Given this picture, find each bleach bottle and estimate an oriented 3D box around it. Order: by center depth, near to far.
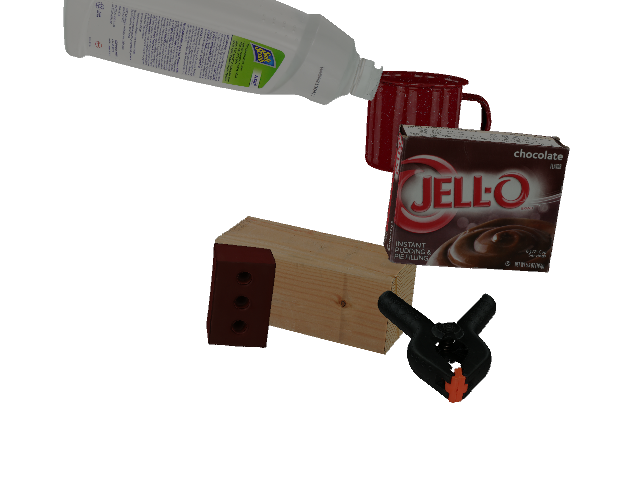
[{"bbox_3d":[-0.075,-0.159,0.854,0.250,0.068,0.103,17,-30,-3],"label":"bleach bottle"}]

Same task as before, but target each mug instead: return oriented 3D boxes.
[{"bbox_3d":[0.095,-0.105,0.956,0.117,0.081,0.093,2,15,-6],"label":"mug"}]

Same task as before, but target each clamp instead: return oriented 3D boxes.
[{"bbox_3d":[0.130,0.095,1.034,0.120,0.039,0.171,-7,31,-7],"label":"clamp"}]

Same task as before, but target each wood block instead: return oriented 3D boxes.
[{"bbox_3d":[-0.008,0.047,1.181,0.206,0.091,0.090,13,24,19],"label":"wood block"}]

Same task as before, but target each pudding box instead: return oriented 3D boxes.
[{"bbox_3d":[0.104,-0.029,0.723,0.113,0.090,0.039,3,22,-5],"label":"pudding box"}]

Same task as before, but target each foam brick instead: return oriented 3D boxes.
[{"bbox_3d":[-0.070,0.048,0.934,0.053,0.078,0.051,4,14,-9],"label":"foam brick"}]
